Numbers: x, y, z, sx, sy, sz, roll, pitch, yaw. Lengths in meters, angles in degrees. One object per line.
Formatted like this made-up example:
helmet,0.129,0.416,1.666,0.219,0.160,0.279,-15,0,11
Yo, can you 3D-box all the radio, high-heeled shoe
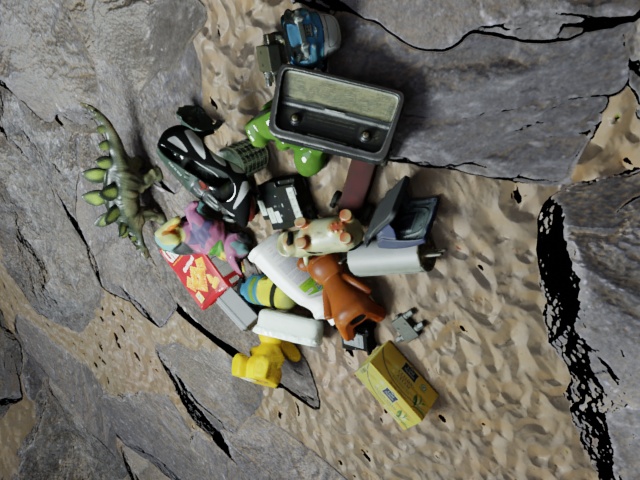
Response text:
radio,0.027,-0.222,0.967,0.230,0.073,0.131,15,94,8
high-heeled shoe,-0.232,-0.120,1.101,0.086,0.145,0.248,-11,106,41

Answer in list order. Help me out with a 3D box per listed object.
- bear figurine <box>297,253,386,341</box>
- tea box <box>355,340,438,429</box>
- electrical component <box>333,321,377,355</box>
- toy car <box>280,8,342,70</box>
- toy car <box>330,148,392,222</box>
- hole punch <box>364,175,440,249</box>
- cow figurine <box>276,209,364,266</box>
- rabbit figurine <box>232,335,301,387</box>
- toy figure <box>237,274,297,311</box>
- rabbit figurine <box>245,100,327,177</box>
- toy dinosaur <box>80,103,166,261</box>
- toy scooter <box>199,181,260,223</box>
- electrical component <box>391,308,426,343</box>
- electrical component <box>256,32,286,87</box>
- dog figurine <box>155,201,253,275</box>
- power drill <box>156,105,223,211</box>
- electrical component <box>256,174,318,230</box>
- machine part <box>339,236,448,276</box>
bear figurine,0.042,0.108,1.198,0.196,0.120,0.131,56,-177,33
tea box,0.173,0.325,1.211,0.169,0.098,0.068,46,133,6
electrical component,0.074,0.216,1.262,0.119,0.048,0.074,13,120,29
toy car,-0.013,-0.367,0.969,0.103,0.162,0.109,-14,100,-5
toy car,0.081,-0.124,1.067,0.089,0.053,0.202,24,128,13
hole punch,0.154,-0.041,1.012,0.092,0.142,0.116,29,150,-12
cow figurine,-0.002,-0.003,1.115,0.195,0.127,0.085,-10,71,23
rabbit figurine,-0.126,0.287,1.395,0.122,0.173,0.162,-18,146,42
toy figure,-0.128,0.129,1.342,0.180,0.082,0.089,-3,91,35
rabbit figurine,-0.036,-0.212,1.091,0.159,0.121,0.170,-18,120,35
toy dinosaur,-0.520,-0.143,1.417,0.105,0.198,0.470,12,122,28
toy scooter,-0.214,-0.113,1.243,0.075,0.135,0.183,-3,113,36
electrical component,0.188,0.190,1.177,0.063,0.021,0.094,48,133,6
electrical component,-0.091,-0.362,1.079,0.078,0.045,0.102,24,129,61
dog figurine,-0.278,0.015,1.343,0.219,0.191,0.108,50,178,0
power drill,-0.294,-0.205,1.300,0.232,0.086,0.207,39,139,17
electrical component,-0.079,-0.086,1.208,0.134,0.058,0.114,-4,109,39
machine part,0.143,0.032,1.087,0.243,0.079,0.079,-8,108,40
